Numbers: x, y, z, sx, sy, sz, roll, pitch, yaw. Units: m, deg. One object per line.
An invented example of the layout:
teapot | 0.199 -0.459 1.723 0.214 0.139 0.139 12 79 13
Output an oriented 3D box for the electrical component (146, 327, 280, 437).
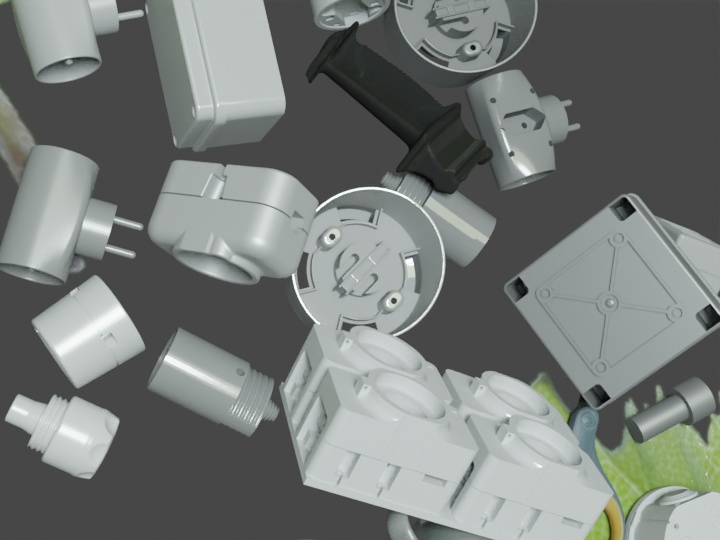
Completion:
electrical component | -0.088 0.073 0.677 0.081 0.043 0.043 28 72 -11

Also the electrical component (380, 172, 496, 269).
electrical component | 0.049 -0.041 0.745 0.081 0.043 0.043 34 71 -9

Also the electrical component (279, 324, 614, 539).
electrical component | 0.053 0.102 0.666 0.186 0.105 0.060 20 109 -20

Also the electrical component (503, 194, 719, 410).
electrical component | 0.174 0.021 0.731 0.109 0.056 0.108 -39 78 17

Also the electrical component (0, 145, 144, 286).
electrical component | -0.176 -0.028 0.668 0.079 0.044 0.077 16 74 -15

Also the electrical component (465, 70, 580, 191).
electrical component | 0.124 -0.105 0.784 0.079 0.043 0.077 -16 85 -21

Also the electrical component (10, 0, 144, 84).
electrical component | -0.181 -0.168 0.694 0.079 0.044 0.077 -16 84 -21

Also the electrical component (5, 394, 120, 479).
electrical component | -0.180 0.095 0.643 0.062 0.043 0.043 27 72 -10

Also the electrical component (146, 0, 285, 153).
electrical component | -0.096 -0.141 0.700 0.057 0.078 0.113 -10 82 -23

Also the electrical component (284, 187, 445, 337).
electrical component | 0.000 0.000 0.710 0.099 0.064 0.099 4 78 -18

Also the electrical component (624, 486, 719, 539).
electrical component | 0.231 0.192 0.755 0.080 0.051 0.080 4 78 -18

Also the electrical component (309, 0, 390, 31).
electrical component | -0.011 -0.202 0.753 0.055 0.055 0.047 -12 79 -20

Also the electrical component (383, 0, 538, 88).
electrical component | 0.068 -0.182 0.769 0.099 0.064 0.099 4 77 -18

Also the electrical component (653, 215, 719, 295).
electrical component | 0.225 0.007 0.787 0.047 0.065 0.076 19 103 -14

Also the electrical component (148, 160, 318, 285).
electrical component | -0.081 -0.028 0.674 0.095 0.054 0.059 8 71 29

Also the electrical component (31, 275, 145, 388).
electrical component | -0.166 0.039 0.653 0.047 0.055 0.055 -34 91 -18
